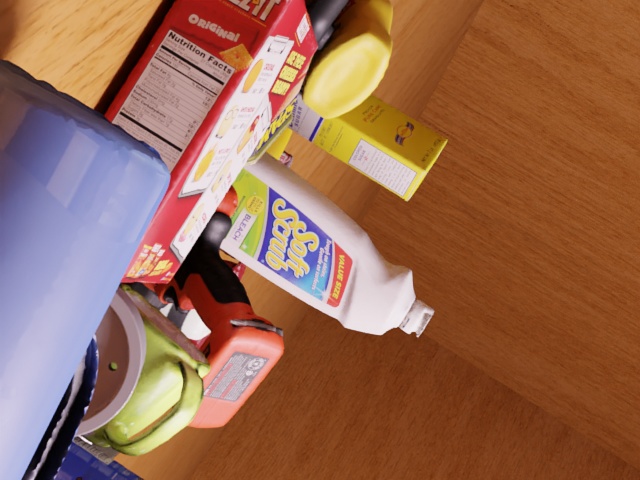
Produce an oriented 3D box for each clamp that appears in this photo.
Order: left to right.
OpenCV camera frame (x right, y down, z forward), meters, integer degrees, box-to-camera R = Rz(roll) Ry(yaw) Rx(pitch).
[{"bbox_3d":[-0.004,-0.193,0.947,0.210,0.036,0.164,-55,-173,10],"label":"clamp"}]

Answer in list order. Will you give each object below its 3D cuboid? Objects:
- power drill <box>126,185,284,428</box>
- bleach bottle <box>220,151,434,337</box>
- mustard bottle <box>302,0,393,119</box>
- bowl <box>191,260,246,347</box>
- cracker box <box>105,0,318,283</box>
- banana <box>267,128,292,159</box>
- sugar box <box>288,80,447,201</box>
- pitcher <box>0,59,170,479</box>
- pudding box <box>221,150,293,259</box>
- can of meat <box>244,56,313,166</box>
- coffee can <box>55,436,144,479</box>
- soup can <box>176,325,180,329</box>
[{"bbox_3d":[-0.111,0.061,0.886,0.057,0.188,0.185,14,123,-39],"label":"power drill"},{"bbox_3d":[-0.006,0.001,0.961,0.103,0.251,0.068,-59,175,17],"label":"bleach bottle"},{"bbox_3d":[0.030,-0.198,1.047,0.096,0.058,0.191,-46,-161,28],"label":"mustard bottle"},{"bbox_3d":[-0.148,0.078,1.191,0.162,0.055,0.162,-57,175,-8],"label":"bowl"},{"bbox_3d":[-0.090,-0.076,0.721,0.214,0.072,0.164,-59,176,0],"label":"cracker box"},{"bbox_3d":[-0.083,-0.059,1.119,0.198,0.037,0.070,-57,-167,3],"label":"banana"},{"bbox_3d":[0.034,-0.116,1.069,0.048,0.176,0.093,-59,176,32],"label":"sugar box"},{"bbox_3d":[-0.161,0.050,0.458,0.243,0.145,0.149,-60,-170,-3],"label":"pitcher"},{"bbox_3d":[-0.077,-0.044,1.220,0.113,0.039,0.090,-55,175,-24],"label":"pudding box"},{"bbox_3d":[-0.051,-0.125,0.882,0.102,0.057,0.084,-53,171,-46],"label":"can of meat"},{"bbox_3d":[-0.156,0.196,0.710,0.103,0.140,0.103,-57,176,-7],"label":"coffee can"},{"bbox_3d":[-0.174,0.122,0.980,0.102,0.068,0.069,-29,157,-37],"label":"soup can"}]
